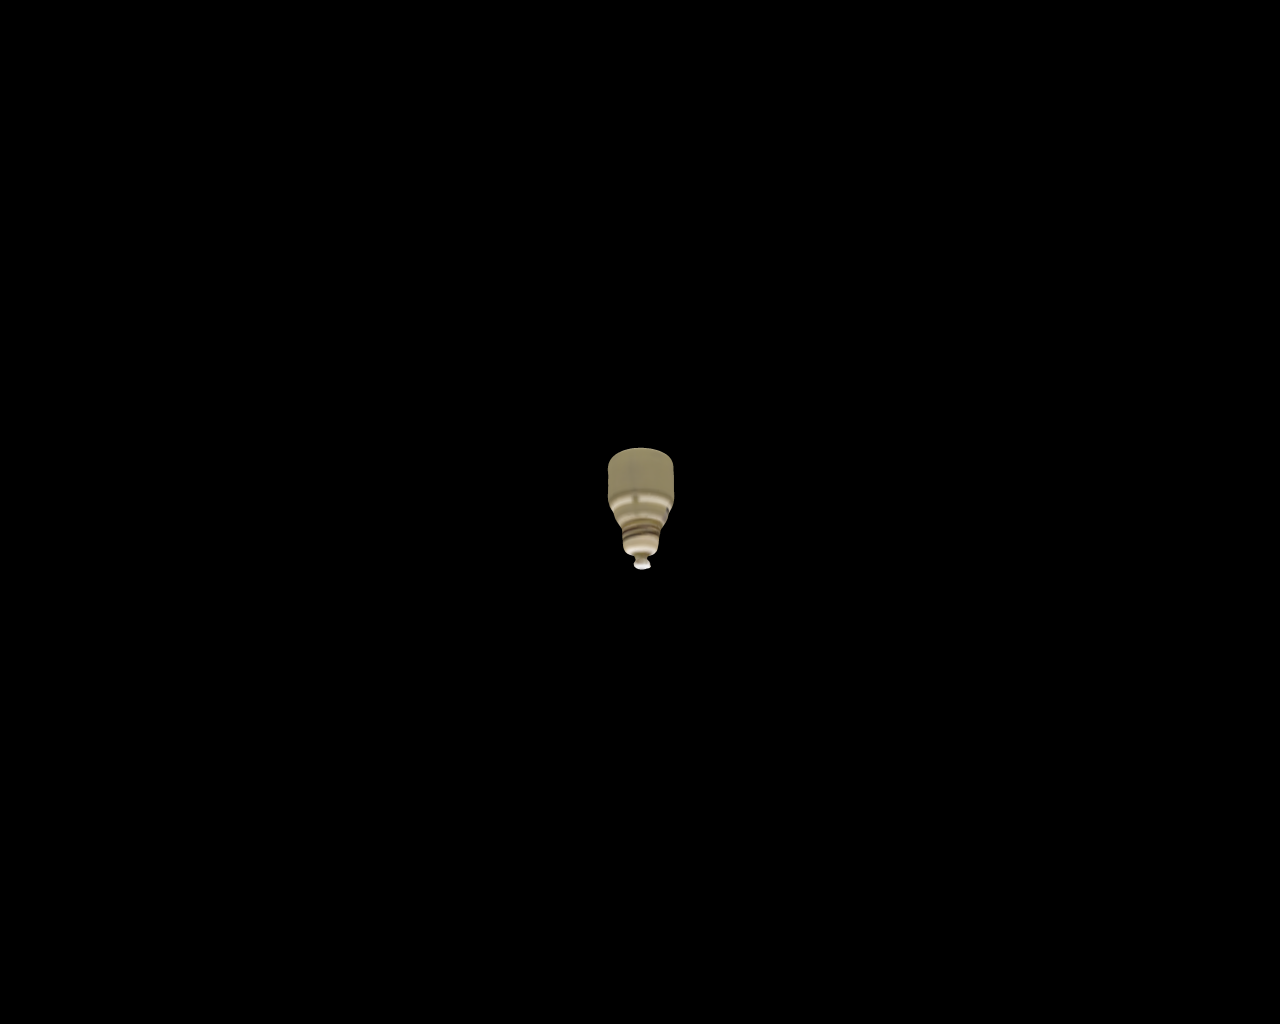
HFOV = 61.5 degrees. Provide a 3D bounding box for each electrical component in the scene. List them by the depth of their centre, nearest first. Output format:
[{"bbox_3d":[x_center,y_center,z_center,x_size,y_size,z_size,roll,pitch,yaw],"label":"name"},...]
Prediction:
[{"bbox_3d":[0.001,-0.003,0.650,0.040,0.078,0.040,0,-22,0],"label":"electrical component"}]
